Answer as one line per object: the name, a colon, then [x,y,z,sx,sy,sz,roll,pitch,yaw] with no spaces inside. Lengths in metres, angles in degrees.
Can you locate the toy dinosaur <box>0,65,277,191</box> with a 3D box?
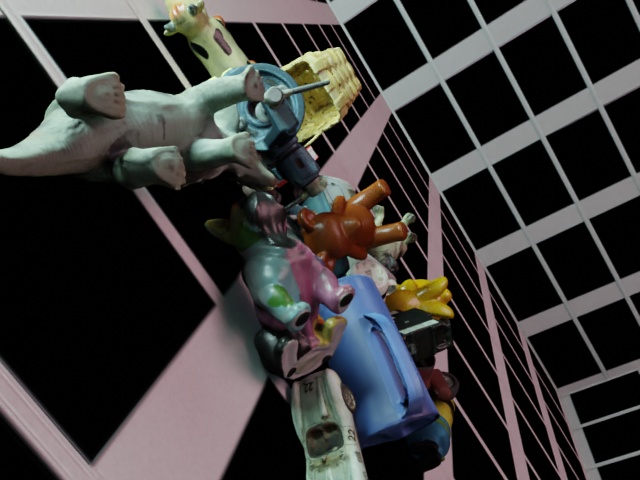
toy dinosaur: [-0.189,-0.105,0.553,0.405,0.192,0.131,-13,95,-53]

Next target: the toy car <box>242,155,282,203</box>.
toy car: [-0.096,-0.131,0.915,0.089,0.053,0.202,46,28,-29]

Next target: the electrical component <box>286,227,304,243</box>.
electrical component: [-0.043,0.025,0.843,0.119,0.048,0.075,45,26,-37]

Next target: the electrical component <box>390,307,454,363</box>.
electrical component: [0.146,0.164,0.931,0.134,0.115,0.058,-168,-112,-66]

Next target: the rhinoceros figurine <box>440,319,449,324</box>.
rhinoceros figurine: [0.264,0.174,1.278,0.112,0.073,0.190,63,4,-11]

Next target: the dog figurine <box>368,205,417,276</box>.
dog figurine: [0.141,0.042,1.229,0.172,0.121,0.190,71,35,-52]

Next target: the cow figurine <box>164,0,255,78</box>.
cow figurine: [-0.194,-0.341,0.924,0.194,0.085,0.127,53,16,-23]

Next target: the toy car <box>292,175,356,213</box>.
toy car: [0.022,-0.066,1.040,0.109,0.103,0.162,12,50,-62]

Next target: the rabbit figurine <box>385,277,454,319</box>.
rabbit figurine: [0.188,0.136,1.079,0.173,0.162,0.122,7,73,-52]

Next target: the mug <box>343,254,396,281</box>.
mug: [0.087,0.062,1.064,0.107,0.081,0.110,48,12,-13]

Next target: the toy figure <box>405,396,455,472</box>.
toy figure: [0.195,0.329,0.947,0.180,0.089,0.082,-58,159,-72]

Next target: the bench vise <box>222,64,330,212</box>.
bench vise: [-0.060,-0.150,0.735,0.223,0.129,0.241,64,-9,-6]

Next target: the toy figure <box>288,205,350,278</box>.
toy figure: [-0.003,-0.002,0.967,0.154,0.058,0.064,58,-18,-4]

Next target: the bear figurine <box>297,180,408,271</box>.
bear figurine: [0.052,-0.024,0.874,0.120,0.132,0.196,67,20,3]

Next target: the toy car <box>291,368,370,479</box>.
toy car: [0.014,0.255,0.644,0.056,0.073,0.202,42,28,-50]

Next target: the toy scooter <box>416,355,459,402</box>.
toy scooter: [0.154,0.228,0.976,0.135,0.075,0.184,-2,33,-39]

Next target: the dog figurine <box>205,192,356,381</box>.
dog figurine: [-0.063,0.047,0.693,0.108,0.191,0.219,-18,49,-34]

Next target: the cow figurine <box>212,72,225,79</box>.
cow figurine: [-0.145,-0.200,0.876,0.098,0.068,0.167,52,23,-39]
